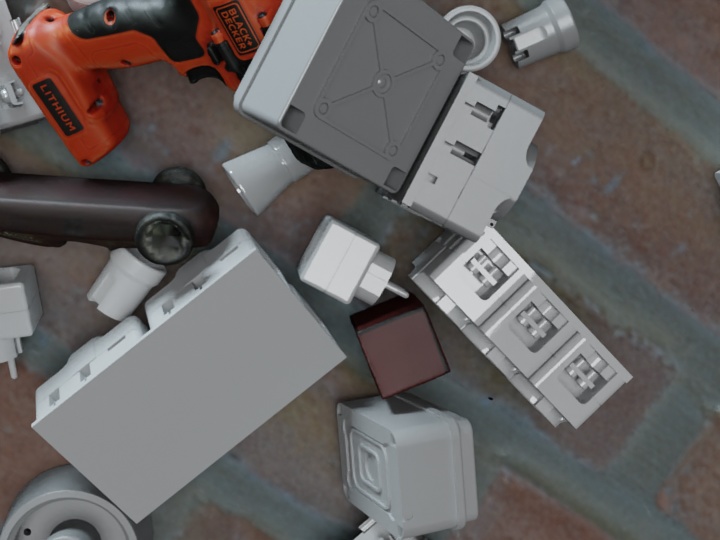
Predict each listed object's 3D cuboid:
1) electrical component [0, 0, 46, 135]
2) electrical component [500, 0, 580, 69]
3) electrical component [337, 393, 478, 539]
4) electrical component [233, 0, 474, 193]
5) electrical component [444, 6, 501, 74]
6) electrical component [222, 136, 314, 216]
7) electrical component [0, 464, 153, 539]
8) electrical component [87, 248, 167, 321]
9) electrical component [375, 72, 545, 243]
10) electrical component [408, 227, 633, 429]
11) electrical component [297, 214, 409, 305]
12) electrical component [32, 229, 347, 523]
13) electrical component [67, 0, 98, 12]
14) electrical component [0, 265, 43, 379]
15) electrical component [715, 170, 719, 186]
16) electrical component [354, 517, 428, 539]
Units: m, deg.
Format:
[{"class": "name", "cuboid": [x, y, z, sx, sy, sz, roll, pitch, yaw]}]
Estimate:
[{"class": "electrical component", "cuboid": [-0.260, -0.149, 0.721, 0.063, 0.079, 0.121, -22, 99, -25]}, {"class": "electrical component", "cuboid": [0.128, -0.169, 0.770, 0.046, 0.040, 0.040, -23, 98, 3]}, {"class": "electrical component", "cuboid": [0.032, 0.133, 0.756, 0.057, 0.113, 0.078, -7, 98, -21]}, {"class": "electrical component", "cuboid": [-0.003, -0.117, 0.641, 0.109, 0.056, 0.108, 25, 93, -43]}, {"class": "electrical component", "cuboid": [0.072, -0.160, 0.757, 0.045, 0.055, 0.045, -1, 97, -5]}, {"class": "electrical component", "cuboid": [-0.059, -0.074, 0.762, 0.065, 0.044, 0.044, -35, 99, -6]}, {"class": "electrical component", "cuboid": [-0.205, 0.199, 0.769, 0.108, 0.060, 0.108, -1, 97, -5]}, {"class": "electrical component", "cuboid": [-0.166, 0.008, 0.762, 0.040, 0.040, 0.046, 36, 98, -8]}, {"class": "electrical component", "cuboid": [0.065, -0.074, 0.718, 0.062, 0.150, 0.089, 27, 93, -8]}, {"class": "electrical component", "cuboid": [0.109, 0.037, 0.766, 0.062, 0.089, 0.150, -44, 99, 1]}, {"class": "electrical component", "cuboid": [0.000, 0.000, 0.763, 0.077, 0.065, 0.047, 28, 93, -8]}, {"class": "electrical component", "cuboid": [-0.119, 0.071, 0.748, 0.186, 0.060, 0.105, -38, 117, 0]}, {"class": "electrical component", "cuboid": [-0.181, -0.197, 0.720, 0.040, 0.078, 0.040, 1, 82, -7]}, {"class": "electrical component", "cuboid": [-0.258, 0.042, 0.753, 0.066, 0.047, 0.076, -7, 107, -5]}, {"class": "electrical component", "cuboid": [0.308, -0.043, 0.796, 0.056, 0.050, 0.089, -31, 98, -2]}, {"class": "electrical component", "cuboid": [-0.002, 0.234, 0.790, 0.121, 0.078, 0.063, -41, 77, 0]}]
